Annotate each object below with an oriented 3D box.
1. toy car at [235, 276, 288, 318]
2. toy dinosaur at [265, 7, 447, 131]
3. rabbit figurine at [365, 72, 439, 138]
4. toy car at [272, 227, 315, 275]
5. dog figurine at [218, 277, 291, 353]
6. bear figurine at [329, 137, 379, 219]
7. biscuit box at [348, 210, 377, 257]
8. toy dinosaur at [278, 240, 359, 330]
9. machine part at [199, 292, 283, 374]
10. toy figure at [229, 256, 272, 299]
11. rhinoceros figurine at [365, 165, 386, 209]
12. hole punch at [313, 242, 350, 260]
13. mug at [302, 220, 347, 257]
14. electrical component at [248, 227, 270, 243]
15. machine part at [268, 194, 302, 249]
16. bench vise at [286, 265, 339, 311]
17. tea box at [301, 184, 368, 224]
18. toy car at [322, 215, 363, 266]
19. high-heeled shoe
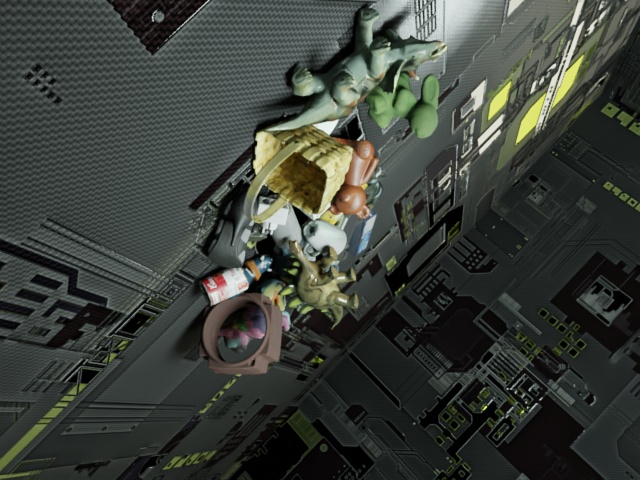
[{"bbox_3d":[-0.173,0.190,1.610,0.202,0.053,0.089,-47,162,-3],"label":"toy car"},{"bbox_3d":[0.057,-0.311,1.077,0.405,0.131,0.192,-38,157,-6],"label":"toy dinosaur"},{"bbox_3d":[0.217,-0.313,1.281,0.159,0.170,0.121,-42,159,-10],"label":"rabbit figurine"},{"bbox_3d":[-0.067,0.051,1.491,0.109,0.103,0.161,-29,150,-36],"label":"toy car"},{"bbox_3d":[-0.198,0.213,1.512,0.219,0.191,0.108,-12,-174,-4],"label":"dog figurine"},{"bbox_3d":[0.070,-0.148,1.314,0.132,0.120,0.195,-15,117,-70],"label":"bear figurine"},{"bbox_3d":[0.129,-0.031,1.764,0.059,0.063,0.202,-36,157,-27],"label":"biscuit box"},{"bbox_3d":[0.001,0.137,1.460,0.199,0.105,0.470,-10,142,20],"label":"toy dinosaur"},{"bbox_3d":[-0.205,0.241,1.390,0.087,0.202,0.201,54,36,-60],"label":"machine part"},{"bbox_3d":[-0.191,0.089,1.389,0.154,0.058,0.064,-40,160,-24],"label":"toy figure"},{"bbox_3d":[0.143,-0.162,1.544,0.112,0.073,0.190,-45,159,-2],"label":"rhinoceros figurine"},{"bbox_3d":[0.008,0.003,1.581,0.142,0.092,0.116,-37,-162,-26],"label":"hole punch"},{"bbox_3d":[-0.003,-0.004,1.386,0.109,0.081,0.107,-35,143,18],"label":"mug"},{"bbox_3d":[-0.162,-0.012,1.271,0.063,0.021,0.094,3,164,-40],"label":"electrical component"},{"bbox_3d":[-0.094,-0.041,1.312,0.079,0.079,0.243,-43,159,-10],"label":"machine part"},{"bbox_3d":[-0.022,0.122,1.648,0.223,0.129,0.240,-52,177,-5],"label":"bench vise"},{"bbox_3d":[0.039,-0.114,1.440,0.169,0.068,0.098,-49,158,6],"label":"tea box"},{"bbox_3d":[0.063,-0.024,1.504,0.073,0.056,0.201,36,76,-53],"label":"toy car"},{"bbox_3d":[-0.193,-0.025,1.214,0.248,0.086,0.145,137,-33,-66],"label":"high-heeled shoe"}]
